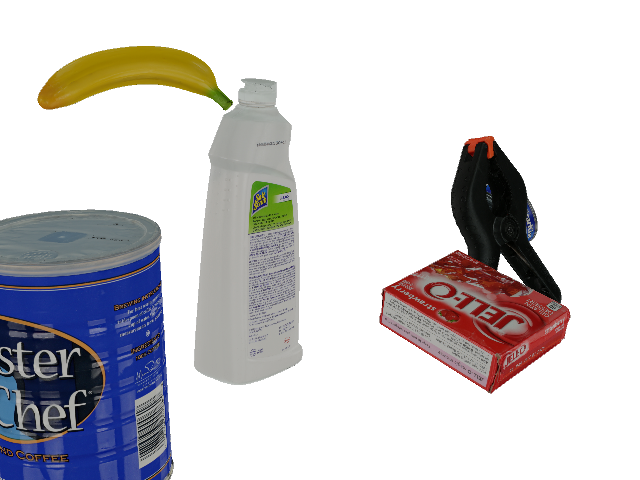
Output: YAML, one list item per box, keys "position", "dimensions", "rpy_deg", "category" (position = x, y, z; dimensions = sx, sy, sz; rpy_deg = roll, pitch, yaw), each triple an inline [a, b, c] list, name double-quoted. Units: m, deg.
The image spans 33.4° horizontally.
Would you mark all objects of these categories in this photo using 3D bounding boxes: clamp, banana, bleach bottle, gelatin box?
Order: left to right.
- position: [-0.181, -0.159, 1.035]
  dimensions: [0.197, 0.070, 0.037]
  rpy_deg: [-5, -39, -30]
  category: "banana"
- position: [-0.055, -0.010, 0.903]
  dimensions: [0.068, 0.251, 0.102]
  rpy_deg: [15, 18, 33]
  category: "bleach bottle"
- position: [0.092, 0.045, 0.642]
  dimensions: [0.089, 0.030, 0.073]
  rpy_deg: [30, 39, 35]
  category: "gelatin box"
- position: [0.144, 0.000, 0.912]
  dimensions: [0.120, 0.171, 0.039]
  rpy_deg: [-27, 11, -41]
  category: "clamp"

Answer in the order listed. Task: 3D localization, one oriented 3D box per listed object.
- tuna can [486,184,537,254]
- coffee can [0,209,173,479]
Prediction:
- position: [0.205, -0.028, 1.219]
  dimensions: [0.033, 0.086, 0.086]
  rpy_deg: [-31, 13, -23]
  category: "tuna can"
- position: [-0.134, 0.063, 0.575]
  dimensions: [0.103, 0.140, 0.103]
  rpy_deg: [-1, 16, 0]
  category: "coffee can"
